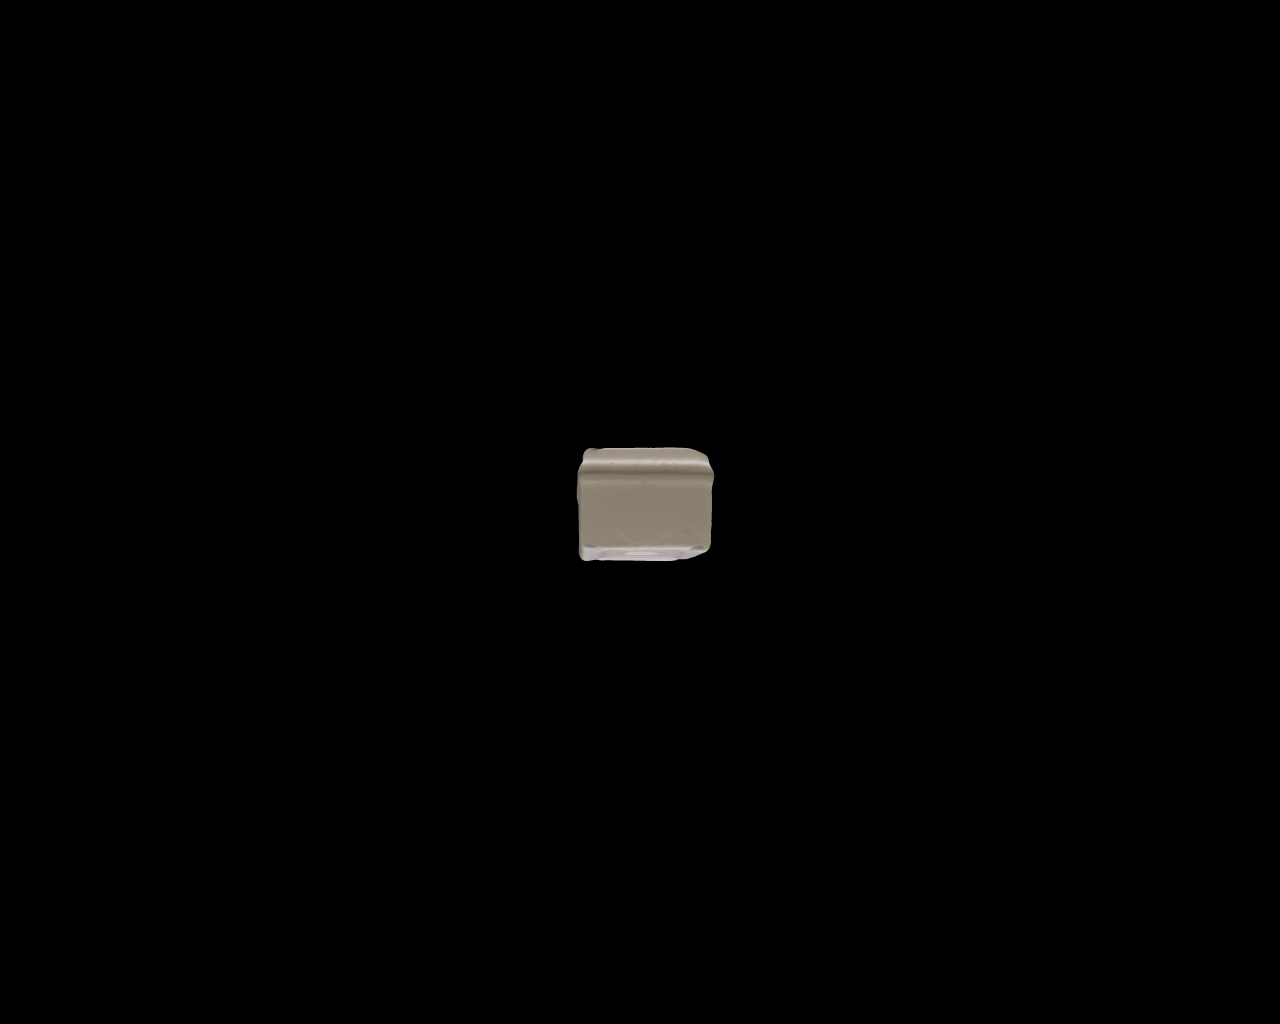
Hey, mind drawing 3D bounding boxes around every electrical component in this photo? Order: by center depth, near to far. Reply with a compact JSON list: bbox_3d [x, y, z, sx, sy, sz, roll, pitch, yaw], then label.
[{"bbox_3d":[0.001,-0.003,0.650,0.078,0.057,0.113,0,-7,-4],"label":"electrical component"}]
